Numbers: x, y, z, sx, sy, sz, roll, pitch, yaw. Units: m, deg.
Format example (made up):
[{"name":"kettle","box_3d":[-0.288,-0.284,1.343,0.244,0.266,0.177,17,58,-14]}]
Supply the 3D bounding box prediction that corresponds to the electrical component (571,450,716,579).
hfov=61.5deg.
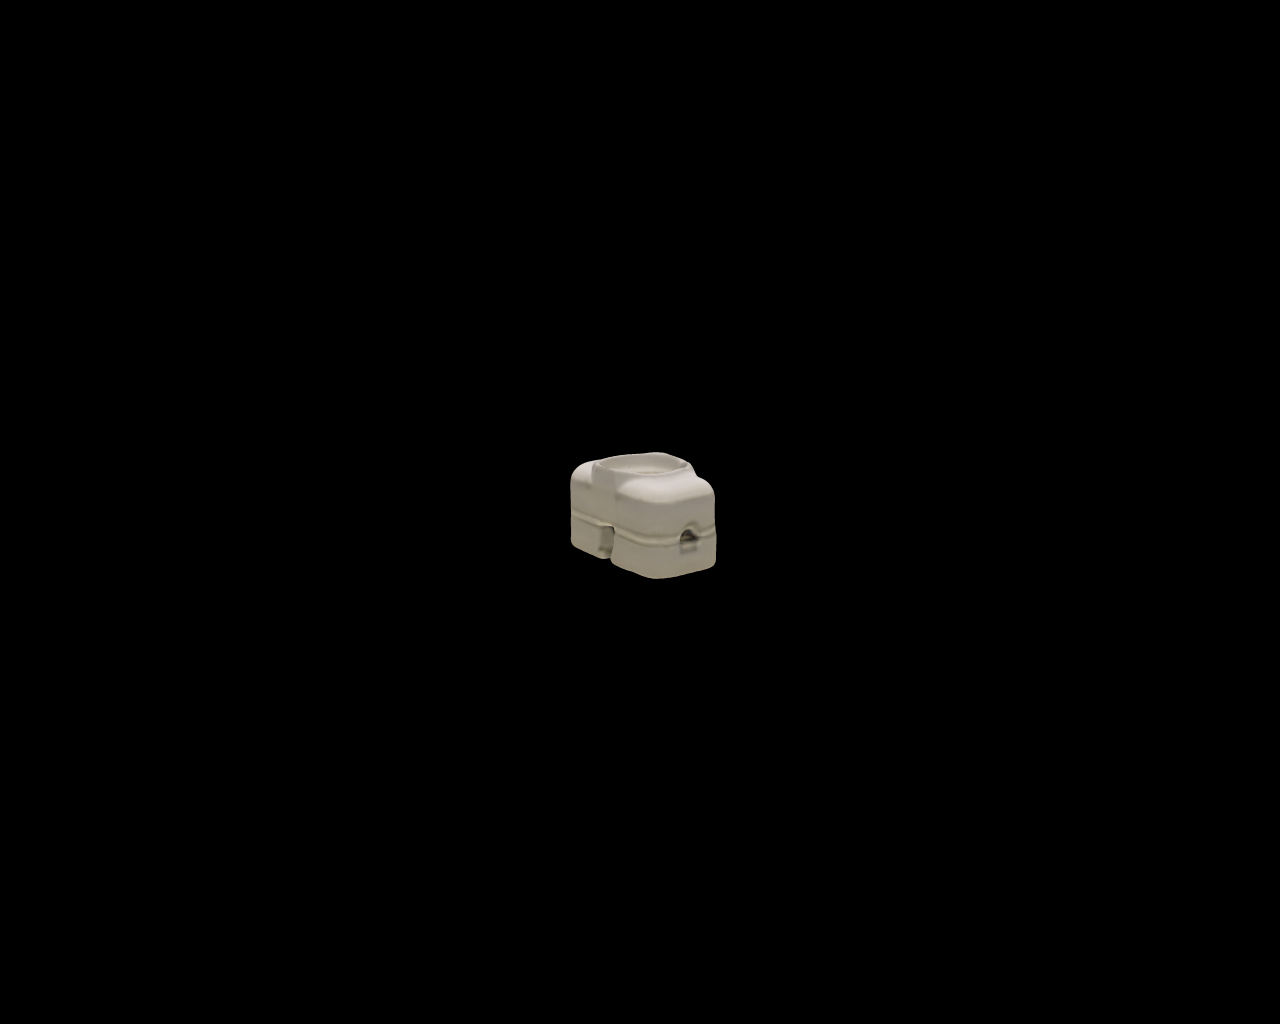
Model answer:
[{"name":"electrical component","box_3d":[0.001,-0.003,0.650,0.054,0.059,0.095,-11,19,-34]}]
